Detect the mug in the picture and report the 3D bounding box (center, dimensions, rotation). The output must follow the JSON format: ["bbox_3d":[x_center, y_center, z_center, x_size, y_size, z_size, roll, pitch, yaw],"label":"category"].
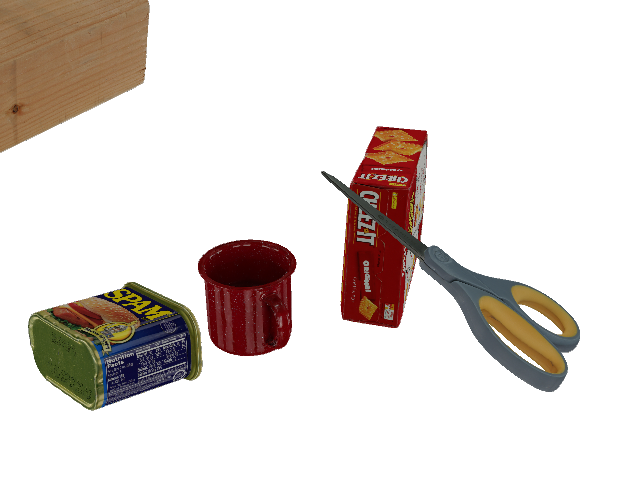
[{"bbox_3d":[-0.062,0.061,1.014,0.093,0.081,0.117,-19,34,-29],"label":"mug"}]

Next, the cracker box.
[{"bbox_3d":[0.075,-0.022,1.216,0.072,0.164,0.213,6,23,9],"label":"cracker box"}]

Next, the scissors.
[{"bbox_3d":[0.091,0.017,0.689,0.096,0.016,0.202,-9,49,-47],"label":"scissors"}]

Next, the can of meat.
[{"bbox_3d":[-0.148,0.074,0.762,0.083,0.057,0.102,-16,24,-38],"label":"can of meat"}]

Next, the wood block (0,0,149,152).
[{"bbox_3d":[-0.251,-0.154,0.912,0.090,0.091,0.205,31,42,22],"label":"wood block"}]
